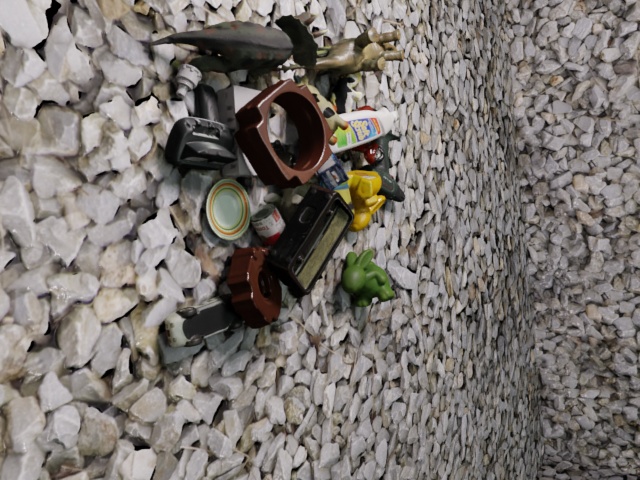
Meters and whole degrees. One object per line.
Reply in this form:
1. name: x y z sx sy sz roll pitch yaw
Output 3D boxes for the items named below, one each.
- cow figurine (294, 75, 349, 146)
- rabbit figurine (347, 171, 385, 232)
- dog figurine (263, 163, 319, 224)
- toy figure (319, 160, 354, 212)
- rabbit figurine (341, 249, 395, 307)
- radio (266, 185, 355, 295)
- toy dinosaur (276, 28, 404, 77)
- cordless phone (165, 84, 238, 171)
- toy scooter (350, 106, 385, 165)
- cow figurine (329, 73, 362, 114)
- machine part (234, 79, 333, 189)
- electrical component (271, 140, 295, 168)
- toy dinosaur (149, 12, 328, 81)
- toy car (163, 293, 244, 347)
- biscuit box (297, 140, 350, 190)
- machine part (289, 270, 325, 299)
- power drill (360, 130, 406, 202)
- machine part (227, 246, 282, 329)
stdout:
1. cow figurine: -0.018 -0.326 1.322 0.127 0.085 0.195 28 25 -37
2. rabbit figurine: 0.114 -0.110 1.545 0.162 0.122 0.173 -24 122 -61
3. dog figurine: -0.042 -0.080 1.334 0.172 0.121 0.190 -57 145 -26
4. toy figure: 0.044 -0.126 1.444 0.082 0.089 0.180 -8 98 -47
5. rabbit figurine: 0.124 0.106 1.518 0.170 0.121 0.159 14 71 -55
6. radio: -0.020 -0.004 1.221 0.229 0.073 0.131 -60 147 -17
7. toy dinosaur: 0.078 -0.480 1.410 0.471 0.199 0.105 -28 112 -51
8. cordless phone: -0.246 -0.238 1.084 0.146 0.089 0.184 0 78 -52
9. toy scooter: 0.115 -0.308 1.558 0.135 0.075 0.184 0 76 -28
10. cow figurine: 0.066 -0.412 1.506 0.098 0.068 0.167 22 72 -46
11. machine part: -0.077 -0.227 1.166 0.201 0.087 0.201 -51 123 -36
12. electrical component: -0.105 -0.184 1.269 0.045 0.078 0.102 65 42 -64
13. toy dinosaur: -0.138 -0.408 1.125 0.405 0.192 0.131 -31 111 -51
14. toy car: -0.228 0.161 1.097 0.201 0.056 0.073 -16 95 -54
15. biscuit box: 0.005 -0.201 1.322 0.062 0.059 0.203 54 6 -38
16. machine part: -0.030 0.093 1.381 0.139 0.039 0.084 -52 134 -42
17. power drill: 0.207 -0.235 1.688 0.232 0.086 0.207 11 88 -50
18. machine part: -0.138 0.102 1.172 0.179 0.056 0.179 -13 90 -73
